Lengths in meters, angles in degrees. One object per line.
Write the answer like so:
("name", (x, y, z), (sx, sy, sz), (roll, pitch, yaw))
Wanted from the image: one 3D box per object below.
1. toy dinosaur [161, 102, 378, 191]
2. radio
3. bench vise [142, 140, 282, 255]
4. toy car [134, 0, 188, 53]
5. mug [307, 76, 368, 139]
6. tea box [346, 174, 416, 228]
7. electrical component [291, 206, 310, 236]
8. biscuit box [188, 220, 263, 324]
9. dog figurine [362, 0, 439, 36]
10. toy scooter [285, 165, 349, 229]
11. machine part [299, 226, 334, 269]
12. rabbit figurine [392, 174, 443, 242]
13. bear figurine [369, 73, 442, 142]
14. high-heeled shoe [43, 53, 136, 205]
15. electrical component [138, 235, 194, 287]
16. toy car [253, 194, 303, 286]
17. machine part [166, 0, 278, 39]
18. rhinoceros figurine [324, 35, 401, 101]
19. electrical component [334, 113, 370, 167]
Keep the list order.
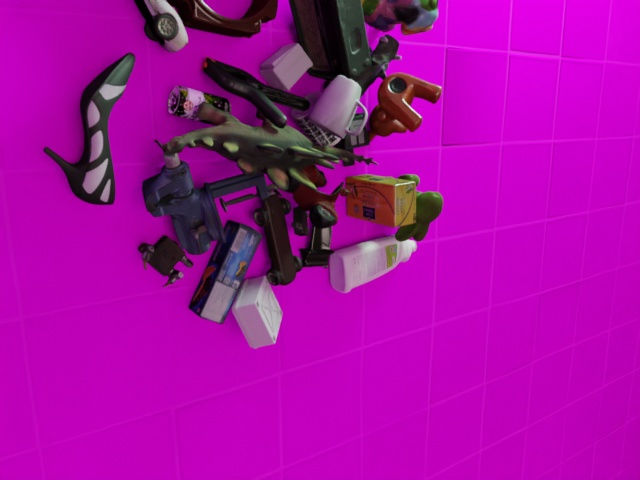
("toy dinosaur", (-0.075, -0.168, 1.003), (0.471, 0.199, 0.105), (-13, 135, -46))
("radio", (0.018, -0.420, 1.039), (0.073, 0.131, 0.229), (-44, 142, -21))
("bench vise", (-0.197, -0.084, 0.999), (0.241, 0.129, 0.223), (-18, 119, -12))
("toy car", (-0.291, -0.411, 0.899), (0.056, 0.074, 0.201), (-38, 119, -19))
("mug", (0.043, -0.257, 1.042), (0.107, 0.110, 0.080), (-64, 157, 7))
("tea box", (0.135, -0.091, 1.210), (0.068, 0.170, 0.098), (-13, 107, -34))
("electrical component", (-0.042, -0.042, 1.154), (0.094, 0.021, 0.063), (21, 64, -73))
("biscuit box", (-0.191, 0.062, 1.084), (0.059, 0.063, 0.202), (27, 84, -35))
("dog figurine", (0.122, -0.499, 1.111), (0.219, 0.192, 0.108), (-8, 112, -49))
("toy scooter", (-0.008, -0.113, 1.139), (0.184, 0.075, 0.135), (51, 46, 8))
("machine part", (-0.003, -0.004, 1.217), (0.084, 0.039, 0.138), (6, 99, -30))
("rabbit figurine", (0.212, -0.074, 1.267), (0.121, 0.170, 0.159), (0, 100, -34))
("bear figurine", (0.171, -0.272, 1.176), (0.120, 0.132, 0.195), (-53, 168, -15))
("high-heeled shoe", (-0.349, -0.181, 0.911), (0.145, 0.086, 0.248), (42, 80, -38))
("electrical component", (-0.294, 0.038, 1.017), (0.078, 0.045, 0.102), (-44, 122, -18))
("toy car", (-0.092, 0.002, 1.145), (0.089, 0.053, 0.201), (-31, 117, -43))
("machine part", (-0.172, -0.477, 0.960), (0.201, 0.087, 0.200), (-1, 102, -33))
("rhinoceros figurine", (0.094, -0.362, 1.157), (0.190, 0.112, 0.073), (-50, 121, -6))
("electrical component", (0.069, -0.224, 1.210), (0.075, 0.048, 0.119), (-12, 105, -32))
